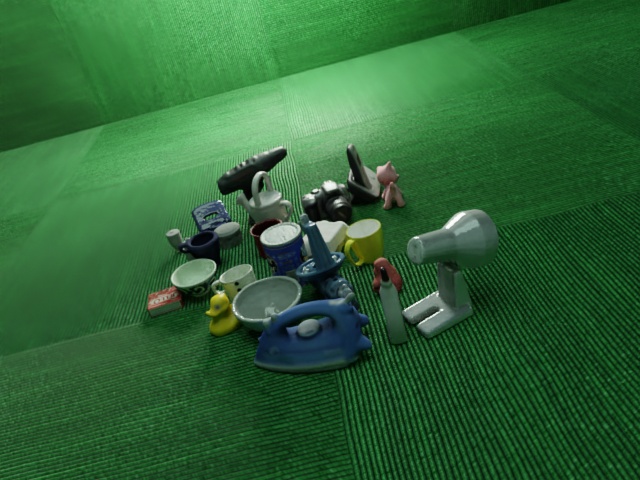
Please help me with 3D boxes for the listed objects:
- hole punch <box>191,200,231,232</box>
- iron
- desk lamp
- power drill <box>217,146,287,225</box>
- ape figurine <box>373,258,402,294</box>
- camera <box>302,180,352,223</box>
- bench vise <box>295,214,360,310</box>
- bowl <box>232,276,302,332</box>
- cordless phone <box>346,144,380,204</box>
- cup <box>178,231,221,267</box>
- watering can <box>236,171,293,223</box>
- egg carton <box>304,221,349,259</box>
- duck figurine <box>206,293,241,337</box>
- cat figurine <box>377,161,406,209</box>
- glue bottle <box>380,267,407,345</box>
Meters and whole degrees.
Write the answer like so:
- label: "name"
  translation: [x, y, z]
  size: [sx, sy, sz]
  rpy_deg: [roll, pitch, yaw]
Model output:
- label: "hole punch"
  translation: [-0.327, -0.060, 1.756]
  size: [0.109, 0.091, 0.100]
  rpy_deg: [-23, 31, -14]
- label: "iron"
  translation: [-0.029, 0.185, 1.172]
  size: [0.258, 0.142, 0.118]
  rpy_deg: [-12, 31, 6]
- label: "desk lamp"
  translation: [0.263, 0.061, 1.174]
  size: [0.203, 0.214, 0.117]
  rpy_deg: [-27, 32, -18]
- label: "power drill"
  translation: [-0.185, -0.159, 1.738]
  size: [0.230, 0.209, 0.075]
  rpy_deg: [-20, 31, -8]
- label: "ape figurine"
  translation: [0.148, 0.079, 1.314]
  size: [0.078, 0.092, 0.075]
  rpy_deg: [-34, 35, -28]
- label: "camera"
  translation: [0.028, -0.103, 1.659]
  size: [0.143, 0.101, 0.136]
  rpy_deg: [-19, 31, -6]
- label: "bench vise"
  translation: [0.021, 0.052, 1.290]
  size: [0.122, 0.220, 0.206]
  rpy_deg: [-35, 36, -29]
- label: "bowl"
  translation: [-0.113, 0.159, 1.317]
  size: [0.167, 0.075, 0.167]
  rpy_deg: [-11, 31, 7]
- label: "cordless phone"
  translation: [0.121, -0.216, 1.720]
  size: [0.094, 0.185, 0.147]
  rpy_deg: [-9, 31, 11]
- label: "cup"
  translation: [-0.326, 0.038, 1.591]
  size: [0.117, 0.095, 0.091]
  rpy_deg: [-12, 31, 5]
- label: "watering can"
  translation: [-0.161, -0.104, 1.652]
  size: [0.172, 0.194, 0.101]
  rpy_deg: [-10, 31, 10]
- label: "egg carton"
  translation: [0.014, 0.005, 1.518]
  size: [0.107, 0.069, 0.150]
  rpy_deg: [3, 35, 28]
- label: "duck figurine"
  translation: [-0.225, 0.164, 1.348]
  size: [0.077, 0.086, 0.105]
  rpy_deg: [15, 42, 40]
- label: "cat figurine"
  translation: [0.203, -0.168, 1.671]
  size: [0.067, 0.118, 0.127]
  rpy_deg: [-13, 31, 4]
- label: "glue bottle"
  translation: [0.143, 0.125, 1.161]
  size: [0.037, 0.173, 0.078]
  rpy_deg: [-13, 31, 4]
